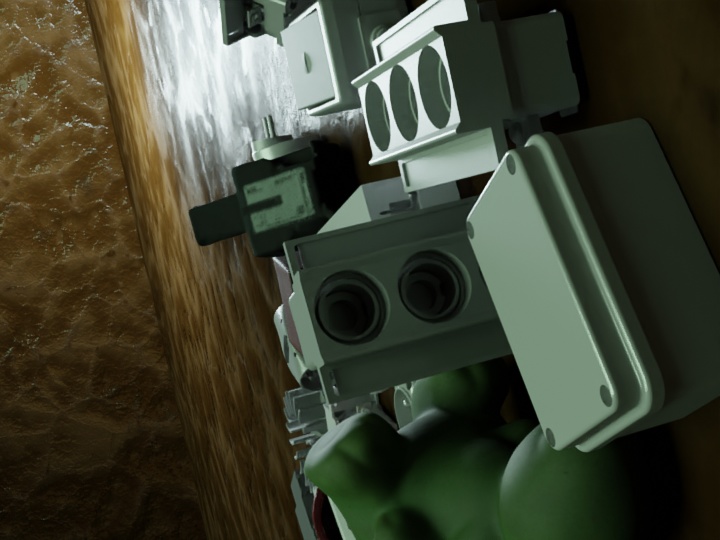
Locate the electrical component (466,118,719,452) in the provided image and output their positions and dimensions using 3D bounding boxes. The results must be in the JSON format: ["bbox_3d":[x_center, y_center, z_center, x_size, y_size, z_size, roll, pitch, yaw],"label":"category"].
[{"bbox_3d":[0.093,0.007,0.423,0.078,0.057,0.113,114,140,-65],"label":"electrical component"}]

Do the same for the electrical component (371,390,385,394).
[{"bbox_3d":[0.016,0.060,0.762,0.065,0.044,0.044,135,120,-66],"label":"electrical component"}]

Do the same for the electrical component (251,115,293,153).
[{"bbox_3d":[-0.073,-0.094,0.935,0.077,0.043,0.079,-174,72,-73],"label":"electrical component"}]

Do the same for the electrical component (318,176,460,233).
[{"bbox_3d":[0.023,0.003,0.649,0.150,0.062,0.089,142,114,-73],"label":"electrical component"}]

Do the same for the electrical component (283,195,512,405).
[{"bbox_3d":[0.029,0.013,0.527,0.063,0.121,0.078,134,121,-74],"label":"electrical component"}]

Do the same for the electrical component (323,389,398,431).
[{"bbox_3d":[0.003,0.134,0.865,0.064,0.042,0.081,-142,41,-63],"label":"electrical component"}]

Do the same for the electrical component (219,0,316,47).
[{"bbox_3d":[-0.059,-0.187,0.758,0.064,0.081,0.042,27,136,31],"label":"electrical component"}]

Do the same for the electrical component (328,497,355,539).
[{"bbox_3d":[0.035,0.154,0.732,0.076,0.083,0.047,31,-149,-55],"label":"electrical component"}]

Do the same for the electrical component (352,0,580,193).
[{"bbox_3d":[0.046,-0.082,0.498,0.121,0.063,0.078,177,80,-74],"label":"electrical component"}]

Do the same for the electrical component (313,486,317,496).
[{"bbox_3d":[0.002,0.207,0.900,0.050,0.056,0.089,99,152,-54],"label":"electrical component"}]

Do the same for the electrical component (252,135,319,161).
[{"bbox_3d":[-0.054,-0.078,0.864,0.055,0.055,0.047,173,80,-74],"label":"electrical component"}]

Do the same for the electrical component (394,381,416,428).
[{"bbox_3d":[0.053,0.083,0.644,0.079,0.044,0.077,141,114,-72],"label":"electrical component"}]

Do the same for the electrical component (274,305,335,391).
[{"bbox_3d":[-0.045,0.055,0.963,0.079,0.043,0.077,95,156,-47],"label":"electrical component"}]

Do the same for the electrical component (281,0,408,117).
[{"bbox_3d":[-0.005,-0.129,0.641,0.096,0.061,0.061,-173,70,-73],"label":"electrical component"}]
